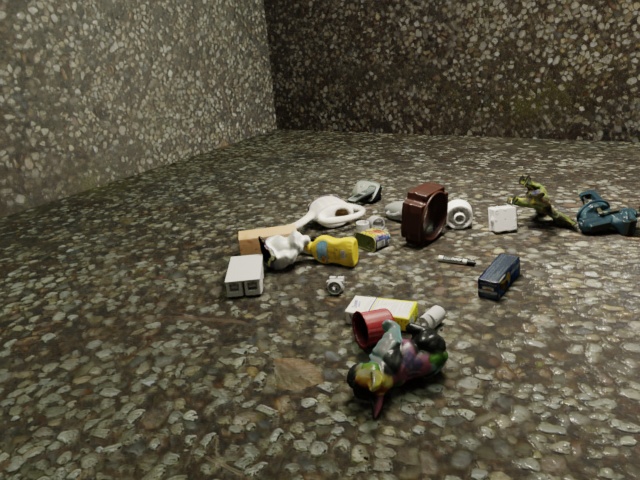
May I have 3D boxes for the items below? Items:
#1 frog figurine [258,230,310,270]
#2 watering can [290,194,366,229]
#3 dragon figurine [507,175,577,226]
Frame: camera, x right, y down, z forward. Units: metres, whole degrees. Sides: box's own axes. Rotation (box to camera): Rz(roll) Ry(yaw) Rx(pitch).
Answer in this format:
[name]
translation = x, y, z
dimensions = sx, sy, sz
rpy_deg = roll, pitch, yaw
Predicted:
[frog figurine]
translation = -0.114, 0.028, 1.744
dimensions = 0.160, 0.120, 0.139
rpy_deg = -15, 26, -27
[watering can]
translation = 0.006, -0.104, 2.073
dimensions = 0.349, 0.102, 0.227
rpy_deg = -11, 21, -15
[dragon figurine]
translation = 0.827, -0.126, 1.872
dimensions = 0.243, 0.121, 0.413
rpy_deg = 29, 12, 1
